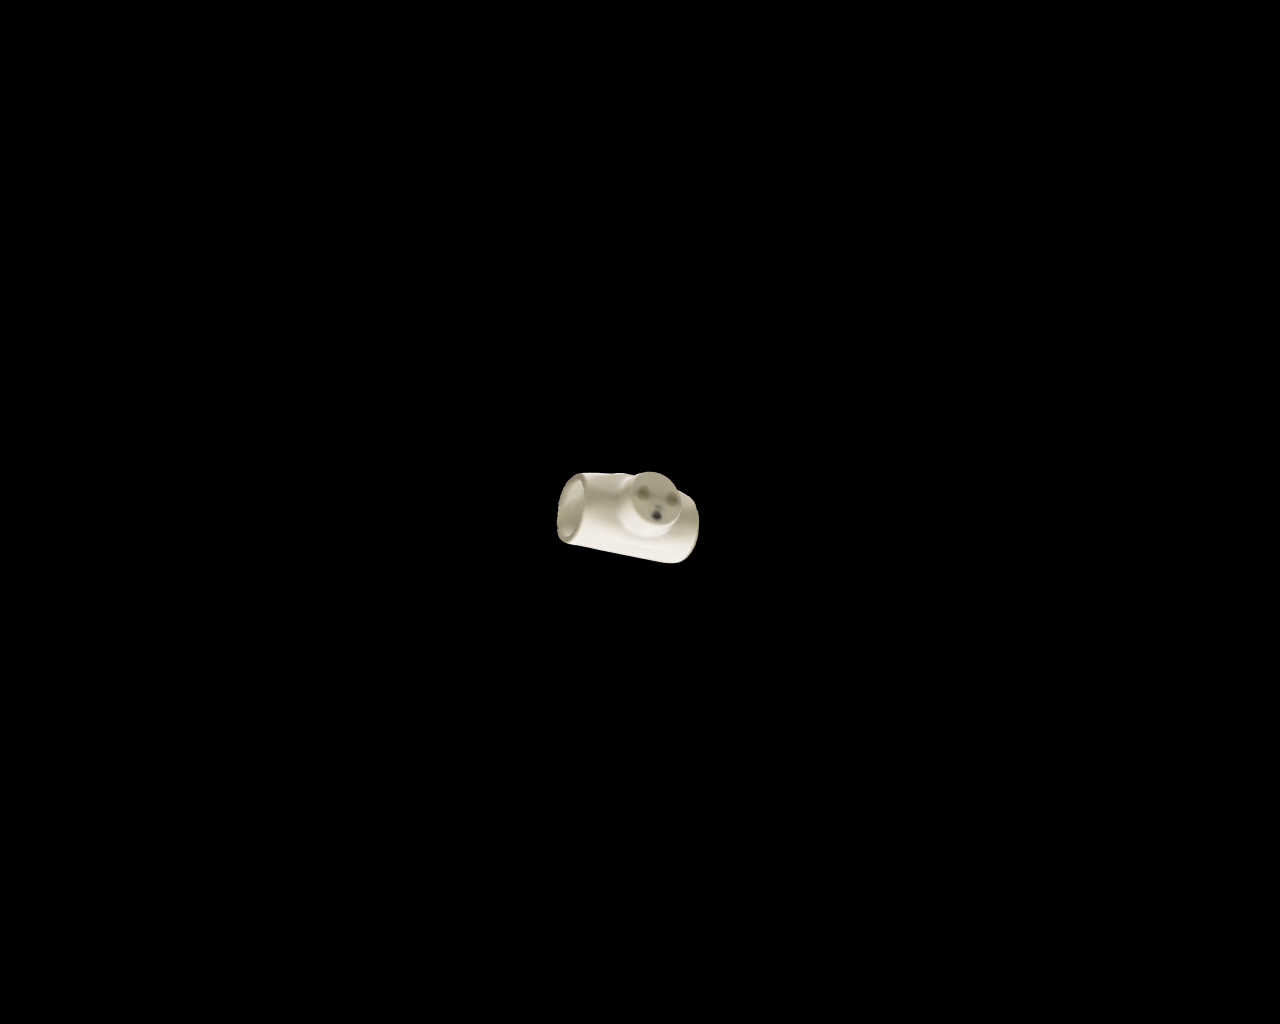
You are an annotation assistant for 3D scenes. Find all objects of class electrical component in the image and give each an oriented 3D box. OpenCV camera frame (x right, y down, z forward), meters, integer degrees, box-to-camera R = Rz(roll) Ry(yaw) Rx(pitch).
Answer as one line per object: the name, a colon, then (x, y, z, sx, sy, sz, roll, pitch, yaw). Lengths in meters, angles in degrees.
electrical component: (0.001, -0.003, 0.650, 0.077, 0.043, 0.079, 12, -27, -25)
